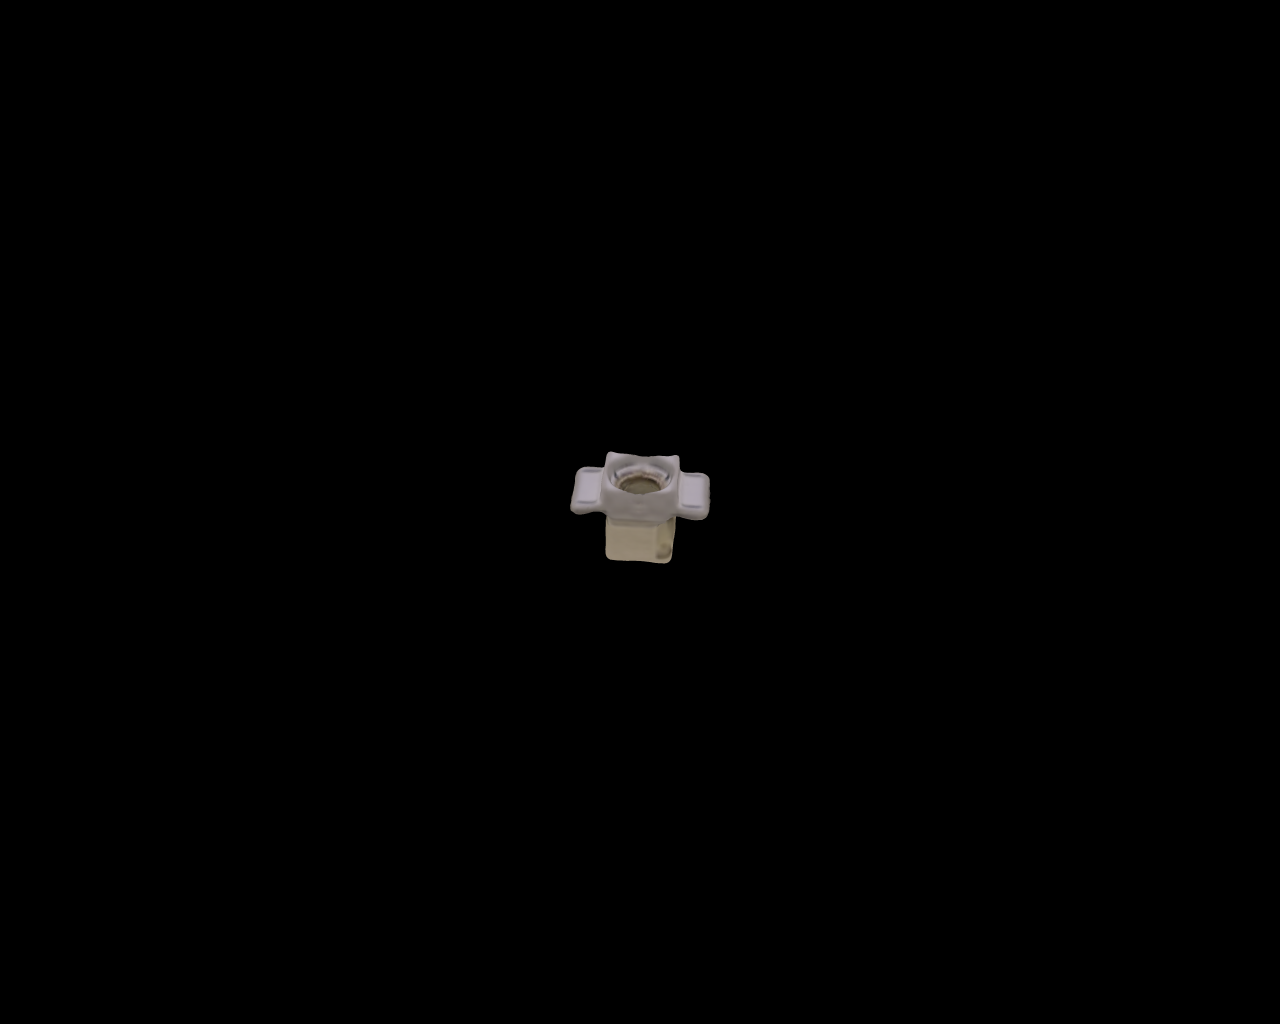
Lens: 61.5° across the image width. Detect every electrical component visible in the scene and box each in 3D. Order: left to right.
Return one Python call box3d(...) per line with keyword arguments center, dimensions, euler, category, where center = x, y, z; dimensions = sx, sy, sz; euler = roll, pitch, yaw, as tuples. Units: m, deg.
box3d(center=(0.001, -0.003, 0.650), dimensions=(0.081, 0.063, 0.042), euler=(4, 40, 4), category="electrical component")
